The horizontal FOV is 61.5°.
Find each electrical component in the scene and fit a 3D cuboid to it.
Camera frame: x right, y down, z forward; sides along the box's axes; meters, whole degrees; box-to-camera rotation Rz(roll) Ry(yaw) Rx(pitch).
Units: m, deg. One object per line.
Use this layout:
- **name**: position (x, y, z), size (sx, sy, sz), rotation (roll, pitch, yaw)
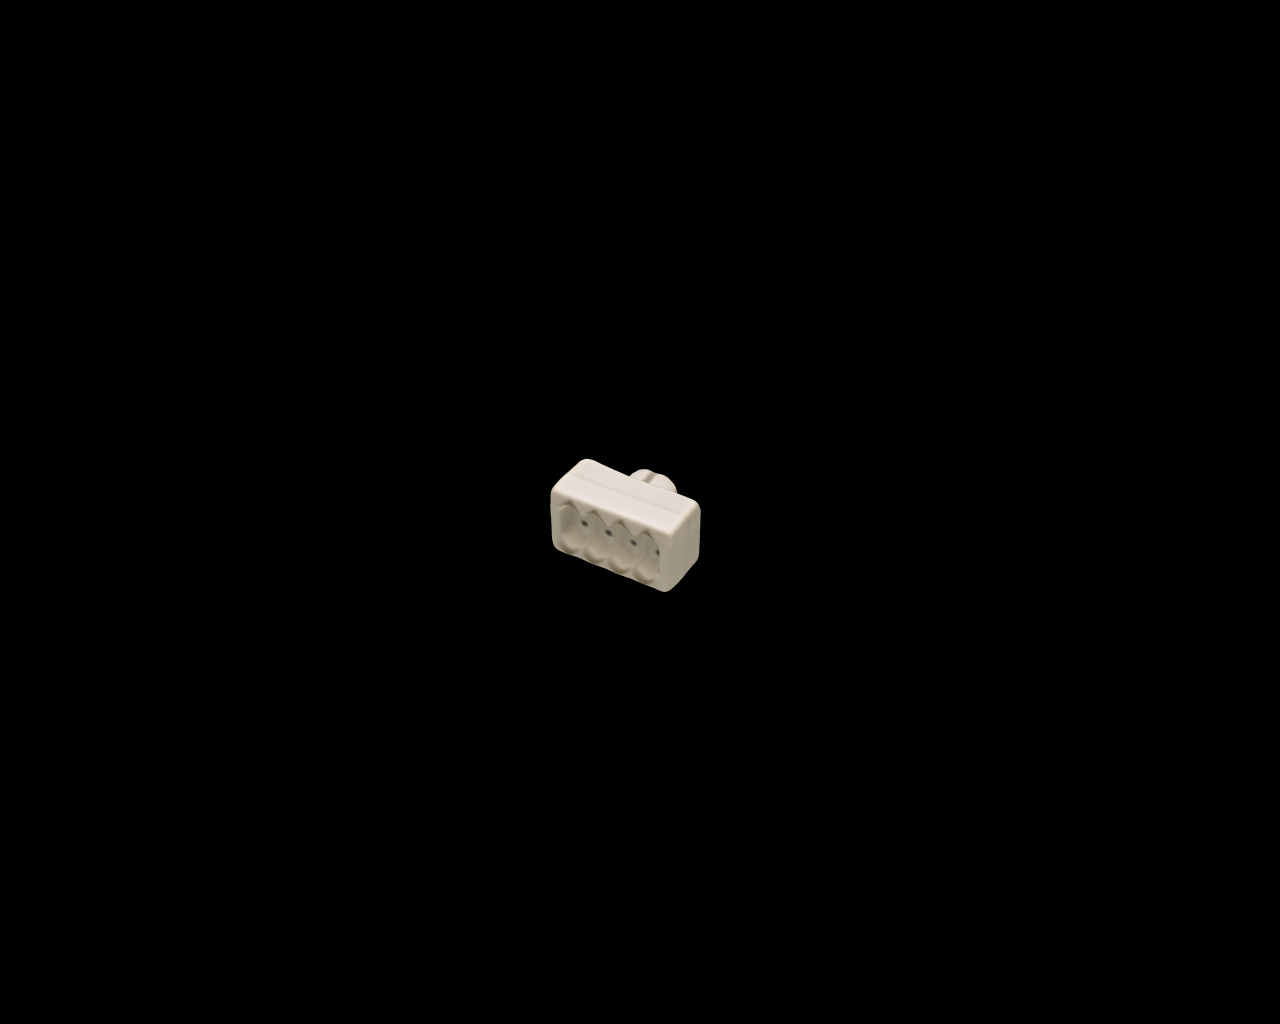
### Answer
- **electrical component**: position (0.001, -0.003, 0.650), size (0.083, 0.047, 0.076), rotation (22, 45, 23)
